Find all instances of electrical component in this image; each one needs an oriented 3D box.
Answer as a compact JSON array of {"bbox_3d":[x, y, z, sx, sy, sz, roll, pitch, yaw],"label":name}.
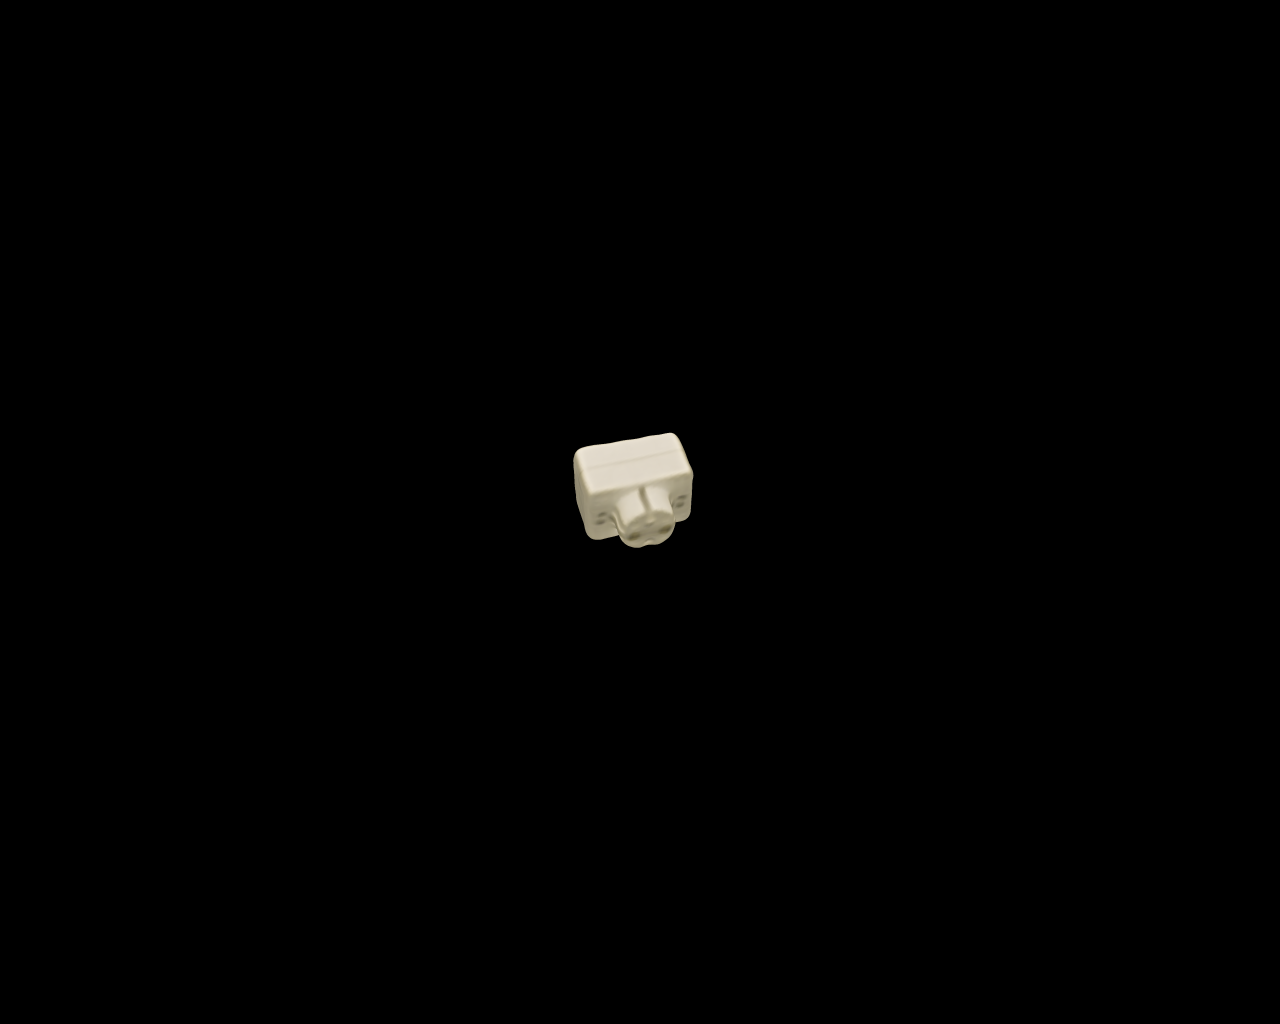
[{"bbox_3d":[0.001,-0.003,0.650,0.066,0.077,0.047,-12,-39,-10],"label":"electrical component"}]
